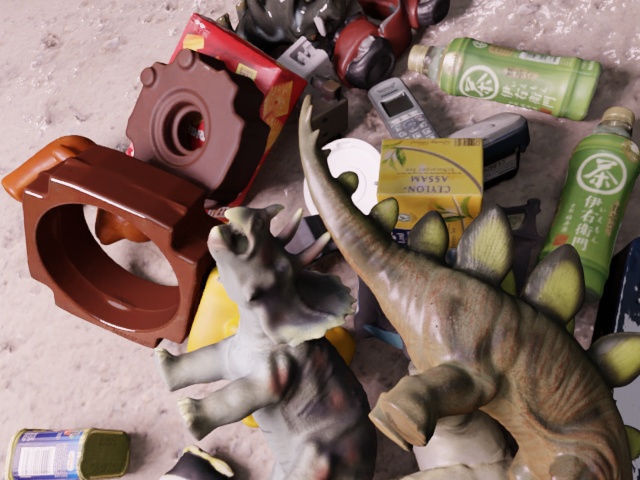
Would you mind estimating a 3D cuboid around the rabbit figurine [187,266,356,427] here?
[{"bbox_3d":[-0.050,0.117,0.578,0.173,0.122,0.162,15,72,-2],"label":"rabbit figurine"}]

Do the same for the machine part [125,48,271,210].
[{"bbox_3d":[-0.143,-0.123,0.610,0.180,0.056,0.179,2,94,28],"label":"machine part"}]

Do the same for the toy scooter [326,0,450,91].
[{"bbox_3d":[0.072,-0.289,0.725,0.184,0.075,0.135,-45,58,-4],"label":"toy scooter"}]

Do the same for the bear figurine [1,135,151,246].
[{"bbox_3d":[-0.287,-0.044,0.695,0.132,0.120,0.196,-46,71,-3],"label":"bear figurine"}]

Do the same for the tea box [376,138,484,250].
[{"bbox_3d":[0.116,-0.030,0.559,0.098,0.169,0.068,1,65,15],"label":"tea box"}]

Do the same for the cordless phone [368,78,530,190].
[{"bbox_3d":[0.147,-0.142,0.649,0.147,0.088,0.184,-25,59,3],"label":"cordless phone"}]

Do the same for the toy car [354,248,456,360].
[{"bbox_3d":[0.107,0.064,0.559,0.103,0.162,0.109,4,85,-28],"label":"toy car"}]

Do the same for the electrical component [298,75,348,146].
[{"bbox_3d":[0.004,-0.157,0.680,0.078,0.102,0.045,-36,62,-13],"label":"electrical component"}]

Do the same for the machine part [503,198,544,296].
[{"bbox_3d":[0.200,0.026,0.578,0.039,0.084,0.139,17,81,-15],"label":"machine part"}]

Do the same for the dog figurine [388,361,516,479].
[{"bbox_3d":[0.166,0.204,0.508,0.191,0.121,0.172,11,77,3],"label":"dog figurine"}]

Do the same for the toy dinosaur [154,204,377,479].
[{"bbox_3d":[-0.015,0.161,0.487,0.192,0.131,0.404,-27,101,-18],"label":"toy dinosaur"}]

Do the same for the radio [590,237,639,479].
[{"bbox_3d":[0.330,0.123,0.505,0.131,0.073,0.229,15,75,17],"label":"radio"}]

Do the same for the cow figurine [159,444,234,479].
[{"bbox_3d":[-0.100,0.292,0.546,0.167,0.068,0.098,34,74,21],"label":"cow figurine"}]

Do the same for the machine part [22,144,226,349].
[{"bbox_3d":[-0.213,0.011,0.595,0.201,0.200,0.087,22,40,2],"label":"machine part"}]

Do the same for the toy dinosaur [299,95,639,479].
[{"bbox_3d":[0.125,0.083,0.424,0.471,0.105,0.198,43,70,-3],"label":"toy dinosaur"}]

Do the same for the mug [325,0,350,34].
[{"bbox_3d":[0.006,-0.355,0.754,0.081,0.109,0.107,9,83,11],"label":"mug"}]

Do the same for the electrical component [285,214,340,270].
[{"bbox_3d":[-0.001,-0.002,0.588,0.119,0.075,0.048,-33,81,34],"label":"electrical component"}]

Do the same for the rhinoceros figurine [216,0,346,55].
[{"bbox_3d":[-0.052,-0.293,0.721,0.190,0.112,0.073,-7,36,41],"label":"rhinoceros figurine"}]
